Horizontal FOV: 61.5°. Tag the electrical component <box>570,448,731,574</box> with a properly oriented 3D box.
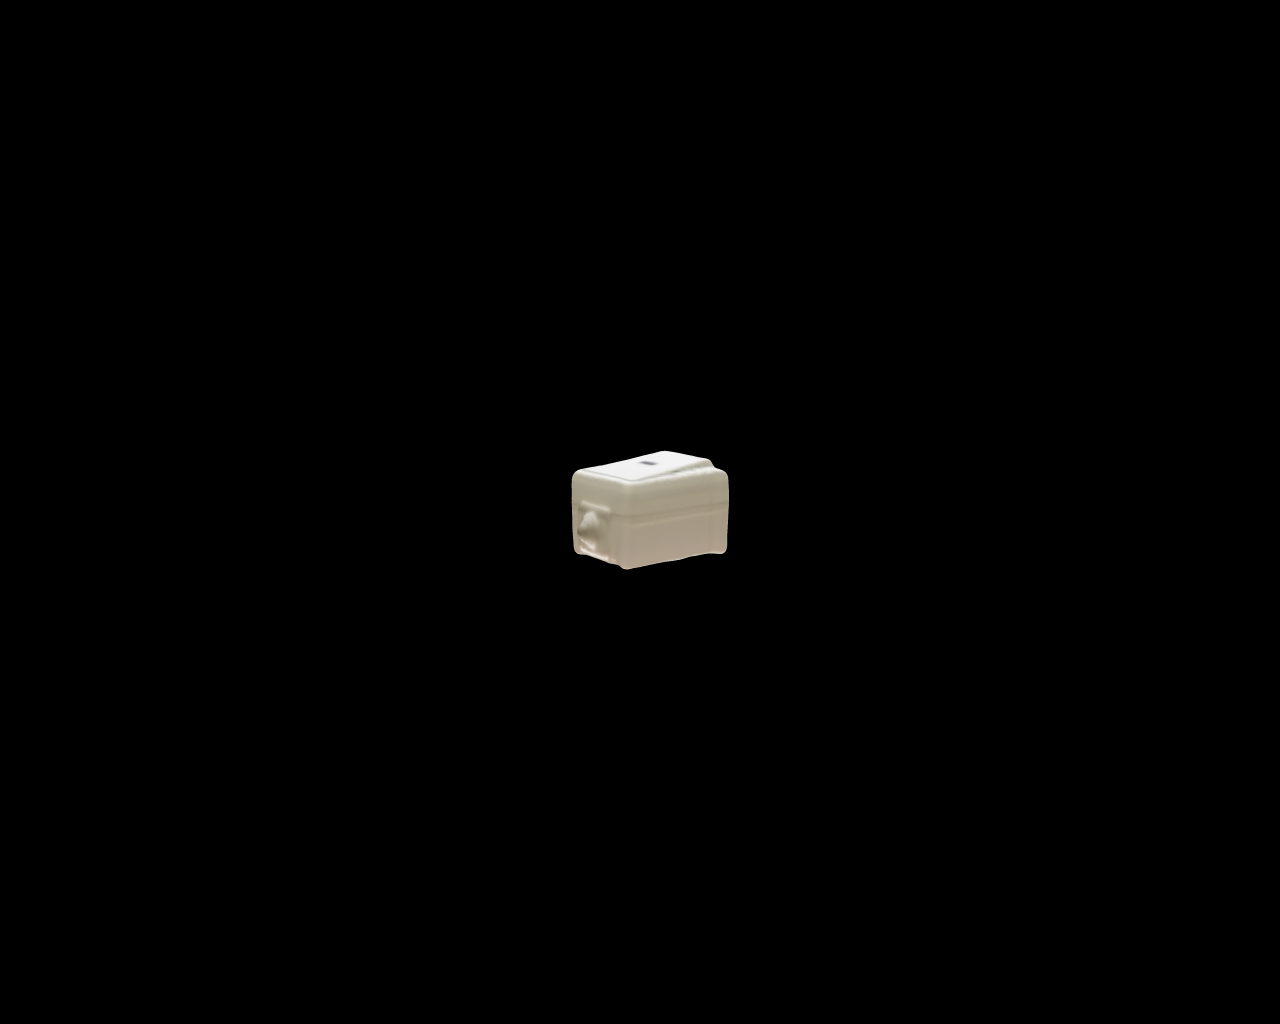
[{"bbox_3d":[0.001,-0.003,0.650,0.096,0.061,0.062,-8,14,-35],"label":"electrical component"}]
